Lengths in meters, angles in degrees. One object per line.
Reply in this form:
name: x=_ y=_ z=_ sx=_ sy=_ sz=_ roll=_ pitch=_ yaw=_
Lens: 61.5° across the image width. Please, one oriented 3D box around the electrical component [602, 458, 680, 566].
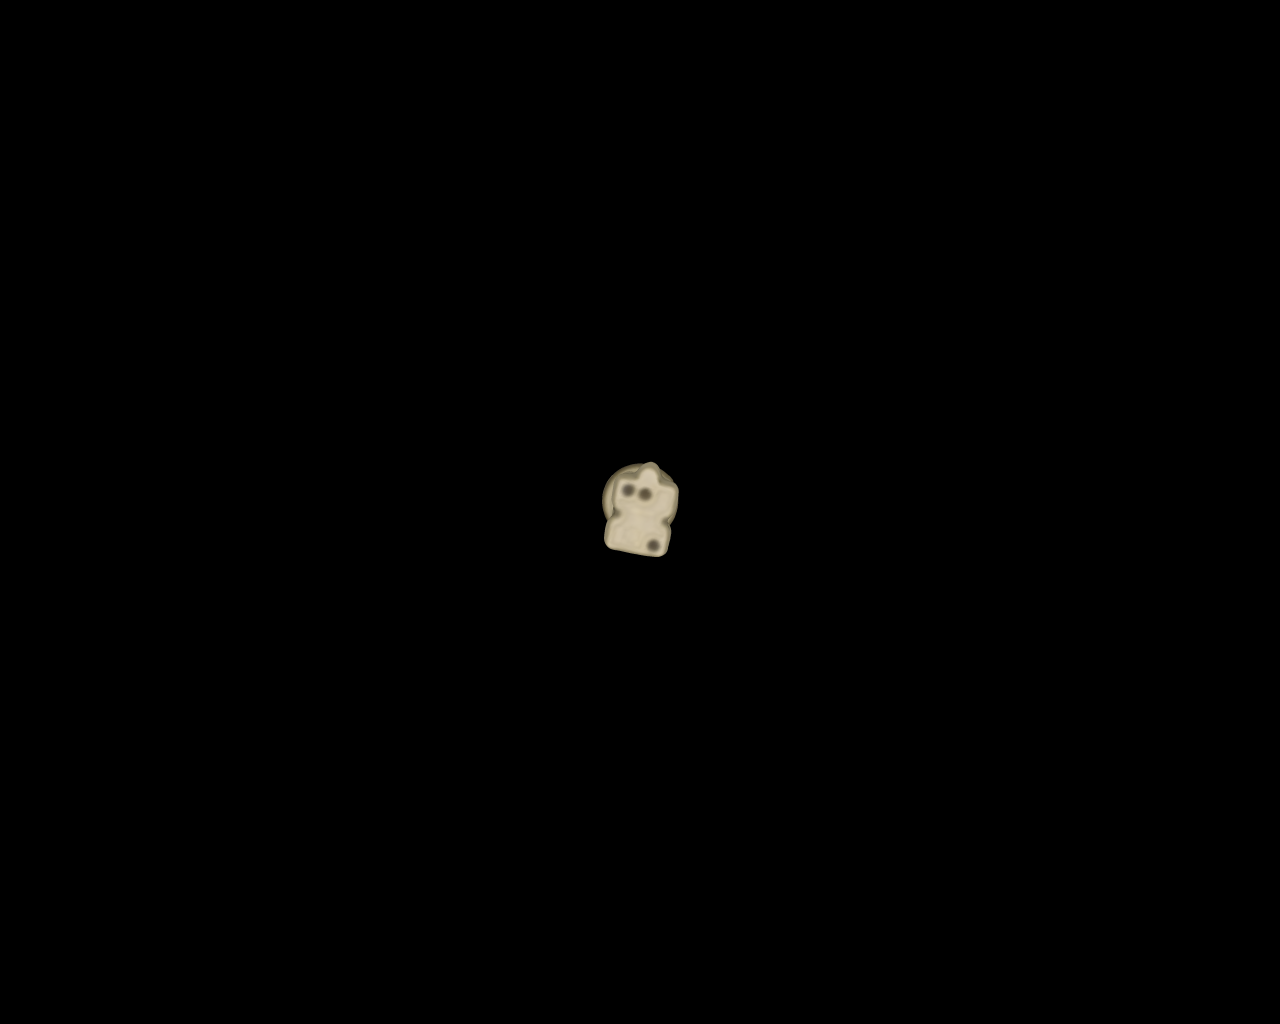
electrical component: x=0.001 y=-0.003 z=0.650 sx=0.048 sy=0.066 sz=0.055 roll=11 pitch=12 yaw=-2
